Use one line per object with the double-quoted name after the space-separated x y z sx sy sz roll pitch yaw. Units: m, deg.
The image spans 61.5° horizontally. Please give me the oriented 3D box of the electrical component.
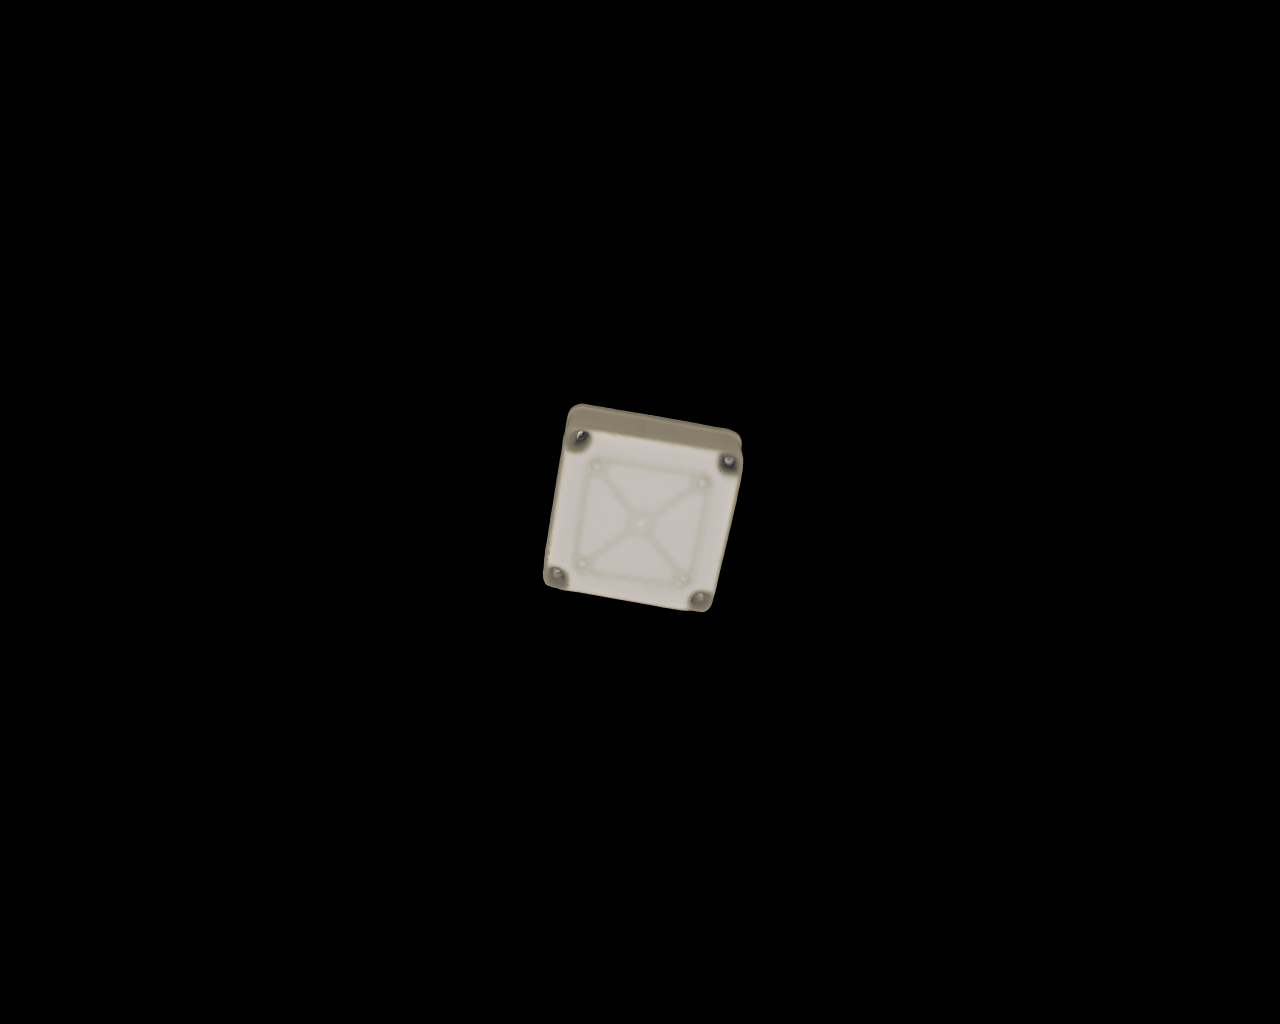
0.001 -0.003 0.650 0.109 0.108 0.056 10 20 -3 "electrical component"
